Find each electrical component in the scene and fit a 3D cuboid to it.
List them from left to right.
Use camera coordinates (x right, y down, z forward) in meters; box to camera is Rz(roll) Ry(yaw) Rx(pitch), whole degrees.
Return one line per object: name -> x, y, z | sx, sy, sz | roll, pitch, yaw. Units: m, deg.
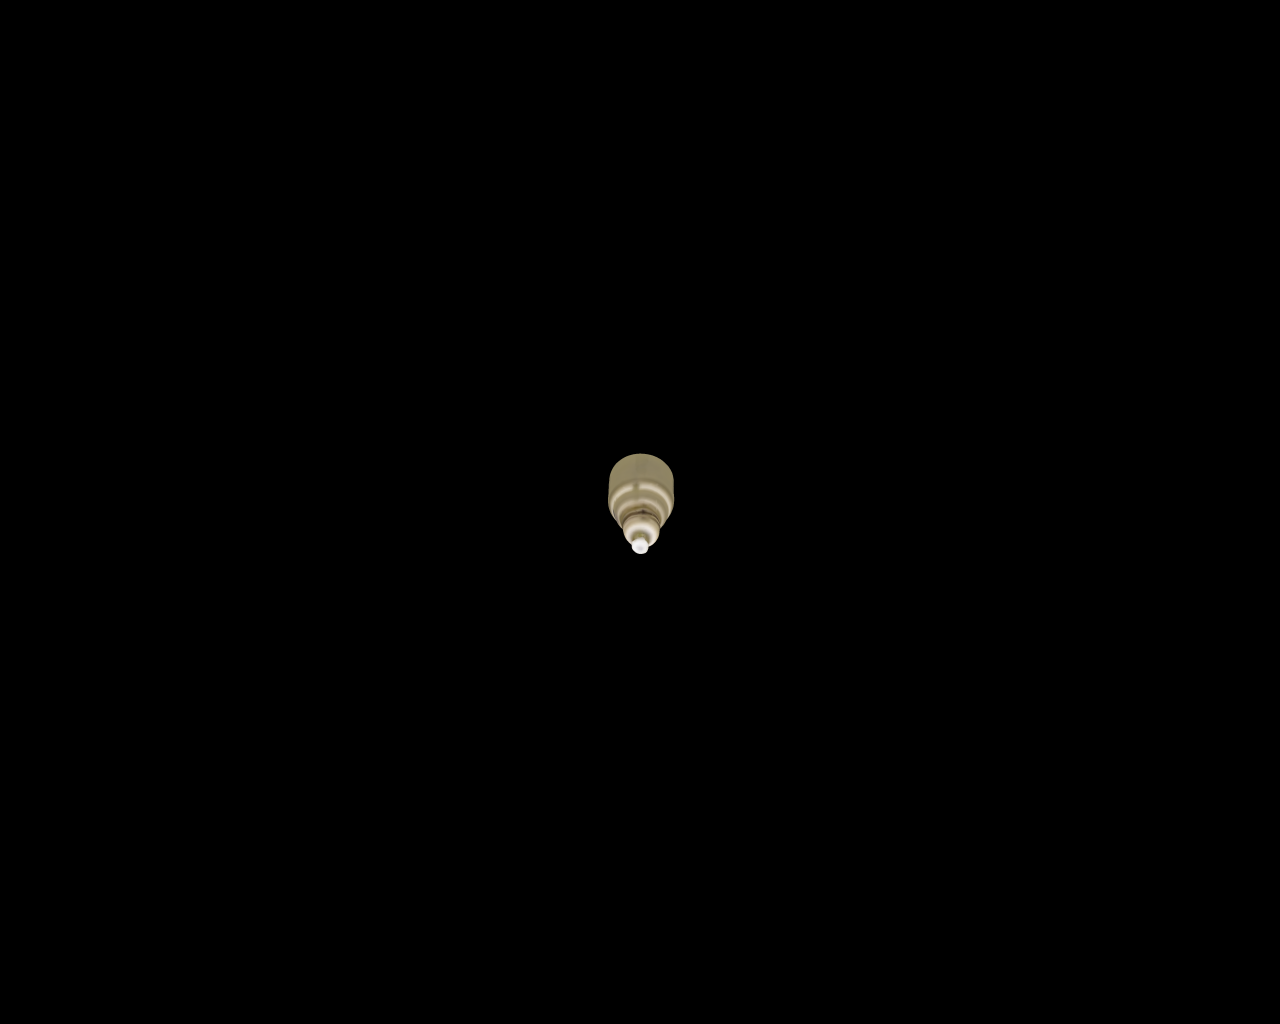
electrical component -> 0.001, -0.003, 0.650 | 0.040, 0.040, 0.078 | 0, 37, 0
